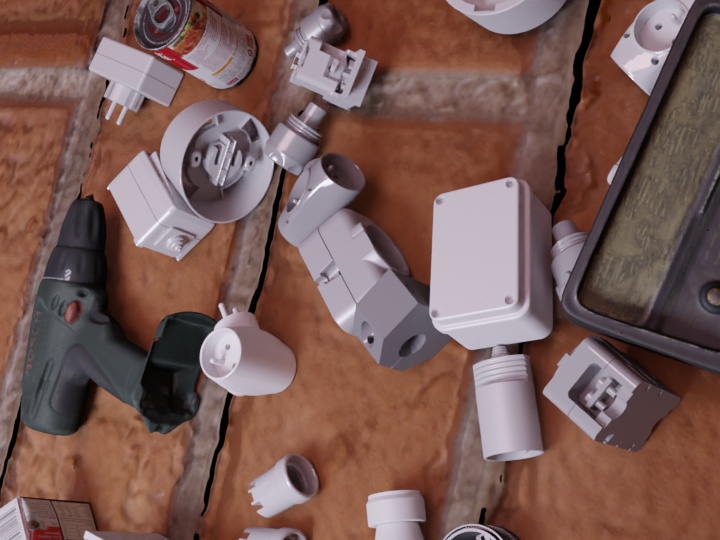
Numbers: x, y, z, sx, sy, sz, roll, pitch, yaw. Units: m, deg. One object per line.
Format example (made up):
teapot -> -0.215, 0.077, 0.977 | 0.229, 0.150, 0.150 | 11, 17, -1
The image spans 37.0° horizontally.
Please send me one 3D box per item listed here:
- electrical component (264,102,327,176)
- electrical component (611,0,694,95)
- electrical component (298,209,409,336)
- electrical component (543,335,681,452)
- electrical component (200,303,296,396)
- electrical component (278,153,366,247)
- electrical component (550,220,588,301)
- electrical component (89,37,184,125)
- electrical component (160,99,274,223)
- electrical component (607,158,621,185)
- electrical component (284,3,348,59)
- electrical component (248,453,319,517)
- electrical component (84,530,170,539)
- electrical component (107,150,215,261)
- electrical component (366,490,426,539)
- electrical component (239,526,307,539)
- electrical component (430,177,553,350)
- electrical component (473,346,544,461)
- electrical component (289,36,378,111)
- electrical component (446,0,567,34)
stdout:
electrical component -> -0.053, -0.119, 0.952 | 0.043, 0.043, 0.062 | 39, 98, 34
electrical component -> 0.235, -0.156, 0.773 | 0.077, 0.044, 0.079 | -45, 57, 15
electrical component -> 0.000, 0.000, 0.877 | 0.059, 0.054, 0.095 | -39, 59, 18
electrical component -> 0.167, 0.082, 0.724 | 0.056, 0.089, 0.050 | 43, 102, 34
electrical component -> -0.100, 0.062, 0.911 | 0.044, 0.077, 0.079 | -36, 60, 20
electrical component -> -0.032, -0.069, 0.919 | 0.077, 0.044, 0.079 | -51, 23, 37
electrical component -> 0.159, -0.007, 0.783 | 0.048, 0.048, 0.062 | -33, 55, 21
electrical component -> -0.234, -0.183, 1.084 | 0.083, 0.047, 0.075 | 27, 92, 35
electrical component -> -0.127, -0.100, 0.963 | 0.064, 0.099, 0.099 | 41, 100, 40
electrical component -> 0.209, -0.080, 0.776 | 0.035, 0.035, 0.061 | 41, 98, 34
electrical component -> -0.043, -0.213, 0.976 | 0.061, 0.035, 0.035 | -31, 62, 26
electrical component -> -0.063, 0.177, 0.879 | 0.046, 0.040, 0.040 | -35, 61, 27
electrical component -> -0.154, 0.270, 0.881 | 0.150, 0.089, 0.061 | 15, 85, 35
electrical component -> -0.181, -0.058, 1.006 | 0.061, 0.062, 0.096 | -43, 58, 16
electrical component -> 0.029, 0.196, 0.810 | 0.045, 0.045, 0.055 | -17, 68, 29
electrical component -> -0.071, 0.227, 0.870 | 0.046, 0.040, 0.040 | -2, 76, 39
electrical component -> 0.097, -0.005, 0.801 | 0.078, 0.057, 0.113 | -12, 60, 30
electrical component -> 0.107, 0.096, 0.787 | 0.043, 0.043, 0.081 | -16, 68, 29
electrical component -> -0.025, -0.170, 0.927 | 0.081, 0.064, 0.042 | -165, 96, -76
electrical component -> 0.122, -0.242, 0.861 | 0.108, 0.060, 0.108 | -10, 72, 31
